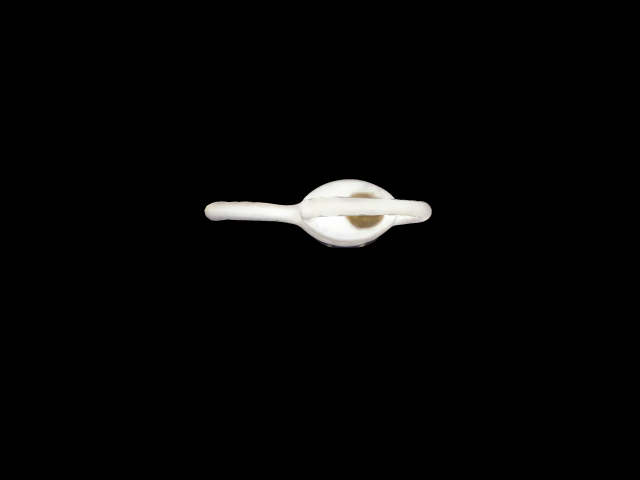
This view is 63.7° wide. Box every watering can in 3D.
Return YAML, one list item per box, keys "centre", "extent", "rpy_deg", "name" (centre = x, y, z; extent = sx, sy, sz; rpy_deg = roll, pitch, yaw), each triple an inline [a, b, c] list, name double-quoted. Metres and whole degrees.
- centre: [0.003, -0.043, 0.850]
  extent: [0.348, 0.104, 0.223]
  rpy_deg: [0, -5, 0]
  name: "watering can"
